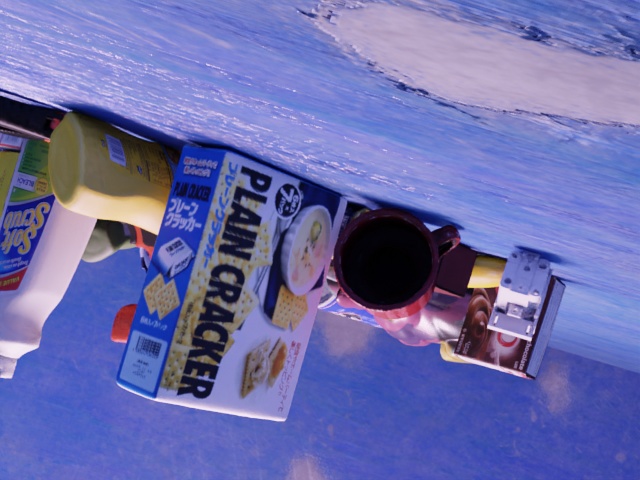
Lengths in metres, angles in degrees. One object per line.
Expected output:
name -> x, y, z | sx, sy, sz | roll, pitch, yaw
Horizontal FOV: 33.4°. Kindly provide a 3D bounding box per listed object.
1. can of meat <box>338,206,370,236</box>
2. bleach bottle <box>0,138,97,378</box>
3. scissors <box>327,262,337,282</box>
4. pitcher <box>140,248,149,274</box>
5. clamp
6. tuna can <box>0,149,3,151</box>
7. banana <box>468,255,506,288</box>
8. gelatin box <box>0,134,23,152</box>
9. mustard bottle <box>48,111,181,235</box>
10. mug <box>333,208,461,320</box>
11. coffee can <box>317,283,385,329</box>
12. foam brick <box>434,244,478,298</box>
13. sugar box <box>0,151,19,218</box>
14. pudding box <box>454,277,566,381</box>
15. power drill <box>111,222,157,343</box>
can of meat -> 0.015, -0.007, 1.057 | 0.084, 0.057, 0.102 | 16, 176, 27
bleach bottle -> -0.267, 0.010, 1.021 | 0.103, 0.251, 0.068 | 13, 175, 35
scissors -> -0.014, 0.023, 1.094 | 0.201, 0.016, 0.096 | 17, -176, -5
pitcher -> -0.107, 0.014, 1.438 | 0.149, 0.145, 0.242 | 28, -172, 38
clamp -> -0.330, -0.124, 0.971 | 0.210, 0.036, 0.164 | 13, 176, 20
tuna can -> -0.415, -0.129, 1.267 | 0.086, 0.034, 0.086 | 16, 176, 1
banana -> 0.139, 0.025, 1.172 | 0.069, 0.037, 0.198 | -15, -166, -25
gelatin box -> -0.329, -0.111, 1.195 | 0.089, 0.030, 0.073 | 12, 176, 39
mustard bottle -> -0.146, -0.047, 0.957 | 0.191, 0.058, 0.096 | 18, -142, -39
mug -> 0.073, 0.021, 0.964 | 0.093, 0.117, 0.081 | 60, -179, 17
coffee can -> 0.049, 0.055, 1.430 | 0.140, 0.103, 0.103 | 20, 175, -39
foam brick -> 0.113, 0.024, 1.110 | 0.051, 0.053, 0.078 | 20, 175, -41
sugar box -> -0.337, -0.049, 1.176 | 0.048, 0.093, 0.177 | 17, 175, -36
pudding box -> 0.207, 0.087, 1.162 | 0.090, 0.113, 0.039 | 13, 171, 38
power drill -> -0.185, 0.010, 1.083 | 0.185, 0.188, 0.057 | 2, -163, 24
